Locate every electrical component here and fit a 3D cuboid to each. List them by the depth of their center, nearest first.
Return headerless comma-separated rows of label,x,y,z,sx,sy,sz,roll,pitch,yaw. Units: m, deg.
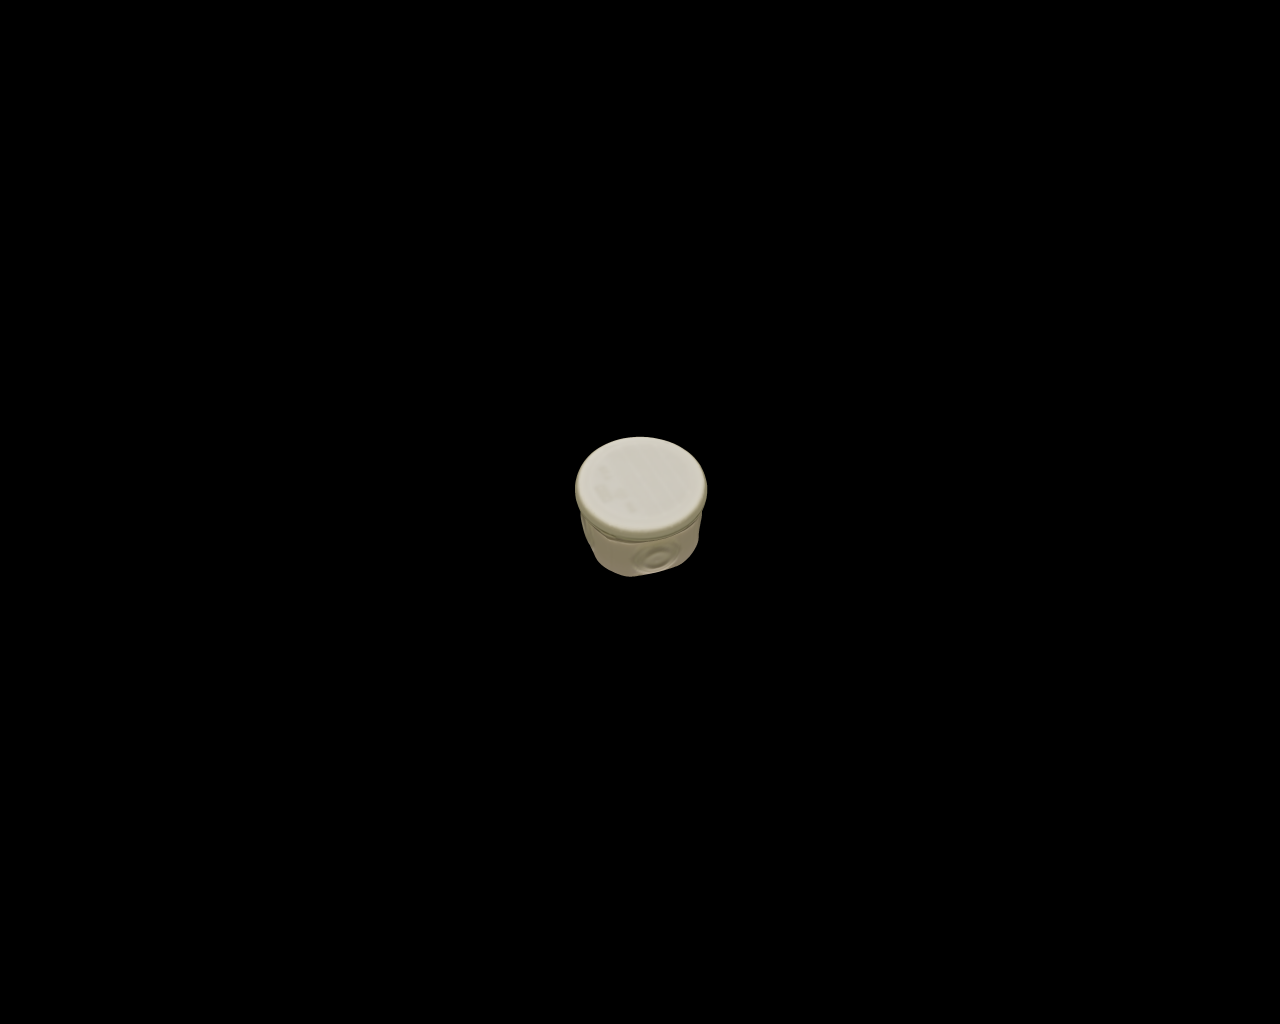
electrical component,0.001,-0.003,0.650,0.080,0.080,0.050,0,-40,0
